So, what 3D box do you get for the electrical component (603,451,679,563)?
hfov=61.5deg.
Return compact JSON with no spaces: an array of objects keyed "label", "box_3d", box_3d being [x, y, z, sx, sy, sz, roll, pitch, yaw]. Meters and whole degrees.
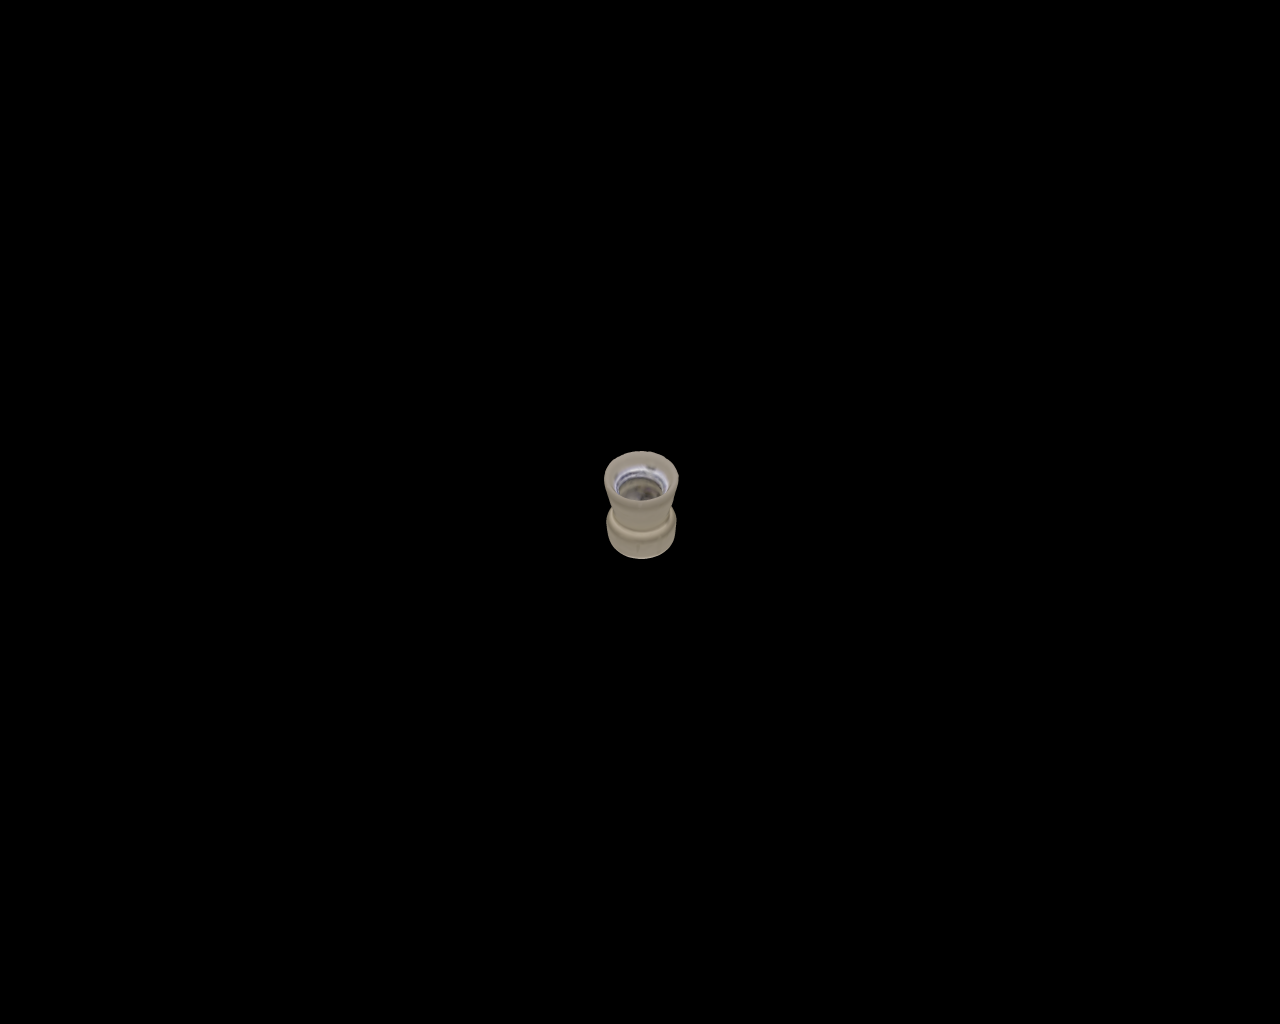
[{"label":"electrical component","box_3d":[0.001,-0.003,0.650,0.045,0.045,0.055,0,-44,0]}]
